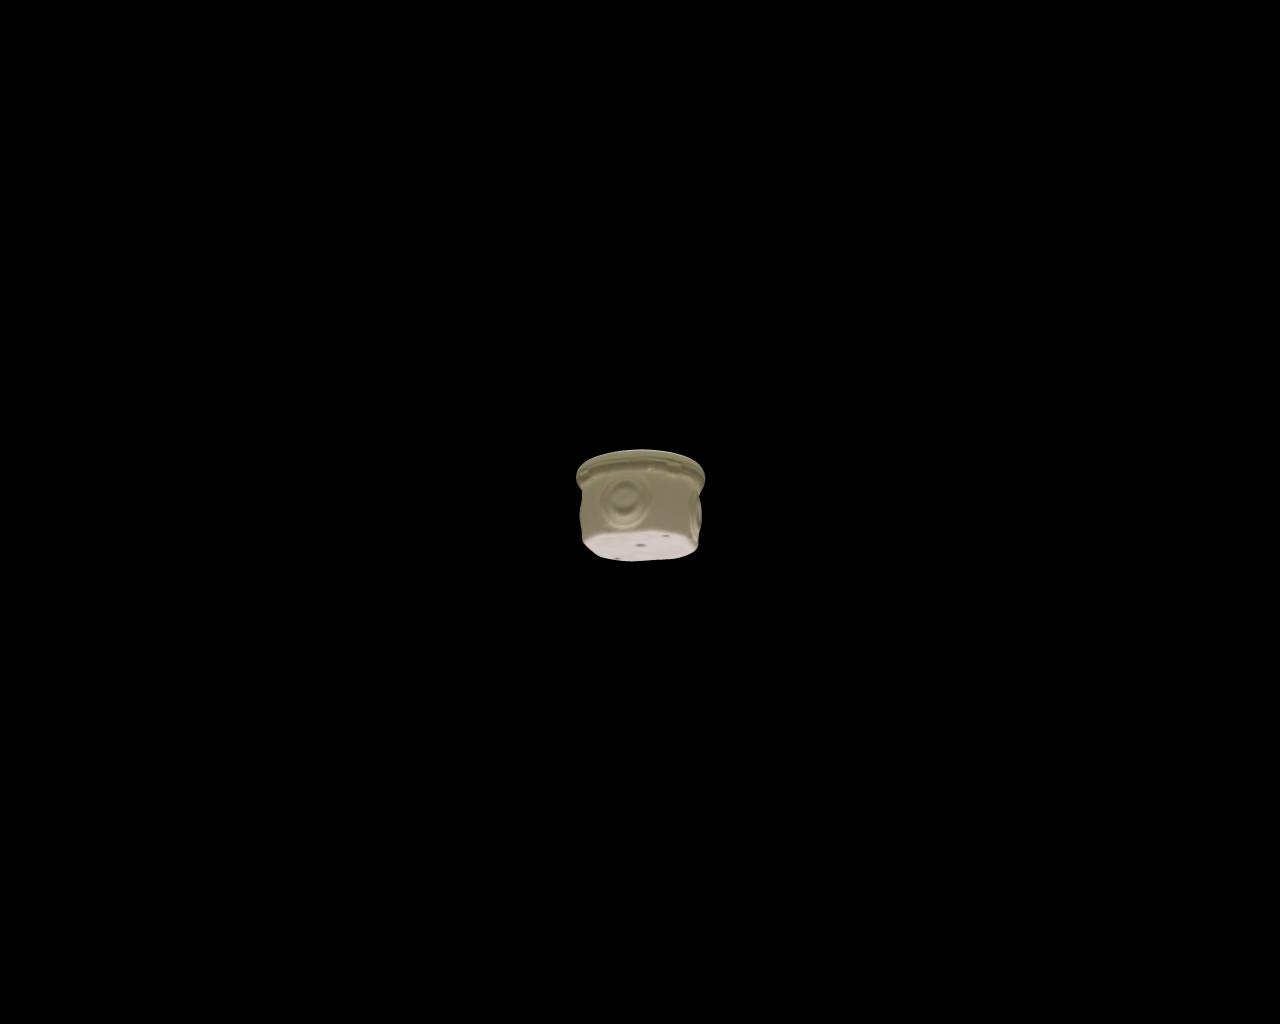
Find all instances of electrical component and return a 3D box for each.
[{"bbox_3d":[0.001,-0.003,0.650,0.080,0.051,0.080,0,-18,0],"label":"electrical component"}]
